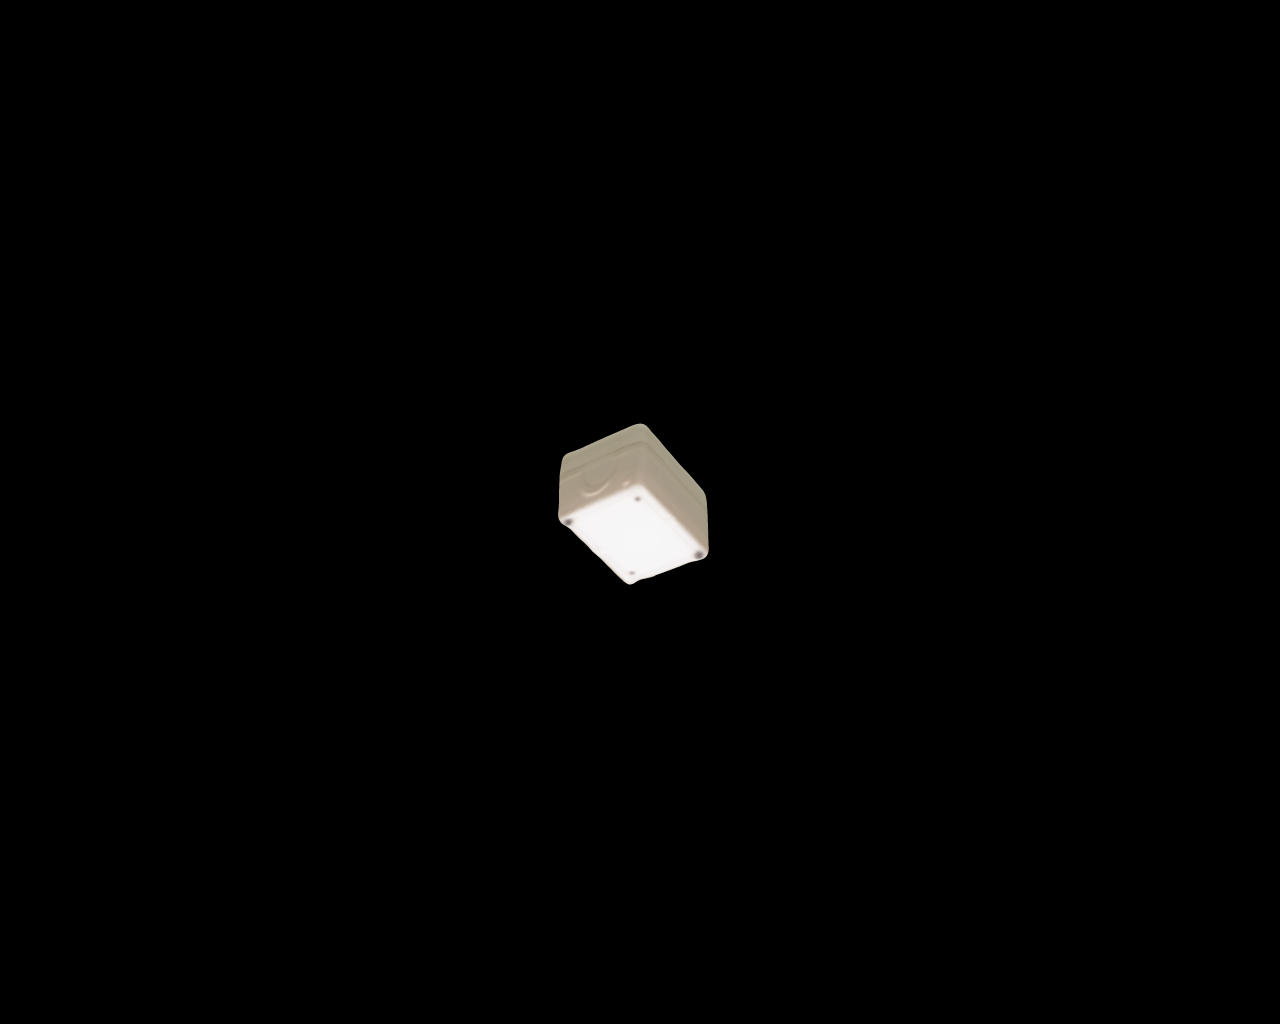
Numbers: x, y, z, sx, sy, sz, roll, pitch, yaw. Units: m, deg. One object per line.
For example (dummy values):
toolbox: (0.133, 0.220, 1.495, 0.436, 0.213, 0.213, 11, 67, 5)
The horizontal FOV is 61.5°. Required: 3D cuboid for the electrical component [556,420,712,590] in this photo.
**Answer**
electrical component: (0.001, -0.003, 0.650, 0.061, 0.061, 0.096, -22, -45, 24)
